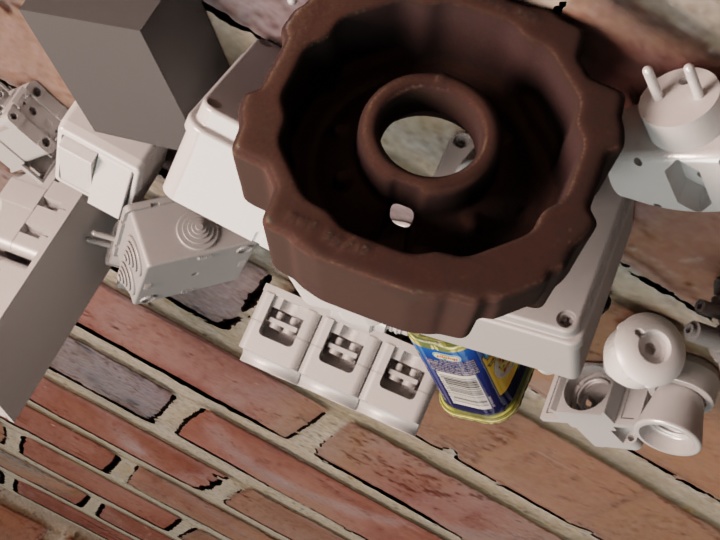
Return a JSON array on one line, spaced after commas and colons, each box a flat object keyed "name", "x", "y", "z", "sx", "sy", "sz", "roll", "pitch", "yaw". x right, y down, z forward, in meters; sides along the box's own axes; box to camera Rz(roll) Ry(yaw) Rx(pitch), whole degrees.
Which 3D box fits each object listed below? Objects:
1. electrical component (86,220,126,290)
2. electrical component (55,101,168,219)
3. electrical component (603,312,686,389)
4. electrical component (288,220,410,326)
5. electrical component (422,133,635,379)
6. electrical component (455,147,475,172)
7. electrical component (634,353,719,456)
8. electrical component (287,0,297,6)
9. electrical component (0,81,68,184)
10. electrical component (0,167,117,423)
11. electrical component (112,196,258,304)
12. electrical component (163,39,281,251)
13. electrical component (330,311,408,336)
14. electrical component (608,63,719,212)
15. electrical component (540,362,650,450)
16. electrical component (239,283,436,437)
[{"name": "electrical component", "x": -0.180, "y": -0.017, "z": 0.859, "sx": 0.076, "sy": 0.047, "sz": 0.083, "roll": 16, "pitch": 159, "yaw": -23}, {"name": "electrical component", "x": -0.169, "y": -0.085, "z": 0.734, "sx": 0.062, "sy": 0.061, "sz": 0.096, "roll": 29, "pitch": 154, "yaw": -5}, {"name": "electrical component", "x": 0.179, "y": 0.057, "z": 0.700, "sx": 0.048, "sy": 0.048, "sz": 0.062, "roll": 27, "pitch": 161, "yaw": -2}, {"name": "electrical component", "x": 0.000, "y": 0.000, "z": 0.744, "sx": 0.095, "sy": 0.053, "sz": 0.059, "roll": 11, "pitch": 150, "yaw": 28}, {"name": "electrical component", "x": 0.085, "y": -0.010, "z": 0.590, "sx": 0.109, "sy": 0.108, "sz": 0.056, "roll": 16, "pitch": 155, "yaw": 20}, {"name": "electrical component", "x": 0.079, "y": -0.062, "z": 0.558, "sx": 0.045, "sy": 0.055, "sz": 0.045, "roll": 21, "pitch": 153, "yaw": 11}, {"name": "electrical component", "x": 0.212, "y": 0.089, "z": 0.715, "sx": 0.045, "sy": 0.055, "sz": 0.045, "roll": 21, "pitch": 152, "yaw": 12}, {"name": "electrical component", "x": -0.034, "y": -0.158, "z": 0.480, "sx": 0.077, "sy": 0.043, "sz": 0.079, "roll": 21, "pitch": 127, "yaw": 11}, {"name": "electrical component", "x": -0.247, "y": -0.106, "z": 0.787, "sx": 0.064, "sy": 0.042, "sz": 0.081, "roll": -7, "pitch": 139, "yaw": 45}, {"name": "electrical component", "x": -0.266, "y": 0.010, "z": 0.851, "sx": 0.060, "sy": 0.186, "sz": 0.105, "roll": 20, "pitch": 153, "yaw": 13}, {"name": "electrical component", "x": -0.126, "y": -0.018, "z": 0.779, "sx": 0.048, "sy": 0.100, "sz": 0.099, "roll": 69, "pitch": 156, "yaw": 14}, {"name": "electrical component", "x": -0.049, "y": -0.071, "z": 0.586, "sx": 0.078, "sy": 0.113, "sz": 0.057, "roll": 28, "pitch": 122, "yaw": -4}, {"name": "electrical component", "x": 0.014, "y": 0.028, "z": 0.798, "sx": 0.078, "sy": 0.040, "sz": 0.040, "roll": 23, "pitch": 154, "yaw": 7}, {"name": "electrical component", "x": 0.153, "y": -0.066, "z": 0.498, "sx": 0.077, "sy": 0.043, "sz": 0.079, "roll": 4, "pitch": 147, "yaw": 37}, {"name": "electrical component", "x": 0.178, "y": 0.099, "z": 0.780, "sx": 0.081, "sy": 0.042, "sz": 0.064, "roll": -2, "pitch": 145, "yaw": 45}, {"name": "electrical component", "x": -0.013, "y": 0.073, "z": 0.853, "sx": 0.150, "sy": 0.061, "sz": 0.089, "roll": 23, "pitch": 172, "yaw": 7}]
